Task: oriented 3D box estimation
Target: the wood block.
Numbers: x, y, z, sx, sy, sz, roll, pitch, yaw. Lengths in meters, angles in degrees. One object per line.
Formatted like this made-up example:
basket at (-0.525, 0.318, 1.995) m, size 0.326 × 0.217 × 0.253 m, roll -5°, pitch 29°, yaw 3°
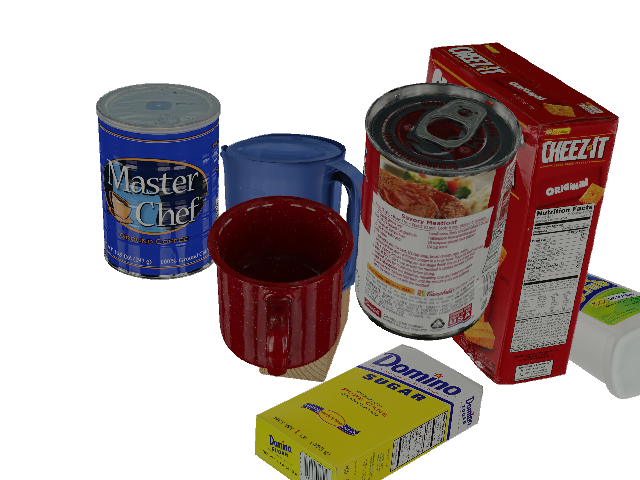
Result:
wood block at (-0.018, 0.106, 1.470) m, size 0.091 × 0.090 × 0.206 m, roll 6°, pitch 20°, yaw 7°

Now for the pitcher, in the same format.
pitcher at (-0.032, 0.011, 1.163) m, size 0.145 × 0.243 × 0.149 m, roll -3°, pitch 19°, yaw -11°

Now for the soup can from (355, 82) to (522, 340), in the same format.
soup can at (0.052, -0.012, 0.494) m, size 0.068 × 0.102 × 0.068 m, roll 1°, pitch 41°, yaw -1°

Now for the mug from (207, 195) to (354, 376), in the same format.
mug at (-0.026, 0.038, 0.691) m, size 0.093 × 0.081 × 0.117 m, roll -1°, pitch 39°, yaw -3°

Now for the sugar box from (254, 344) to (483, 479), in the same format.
sugar box at (0.042, 0.145, 0.870) m, size 0.175 × 0.048 × 0.093 m, roll -23°, pitch 37°, yaw -39°

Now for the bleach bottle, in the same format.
bleach bottle at (0.239, 0.067, 1.032) m, size 0.102 × 0.068 × 0.251 m, roll -15°, pitch 22°, yaw -22°

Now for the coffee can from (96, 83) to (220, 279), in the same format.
coffee can at (-0.138, -0.052, 0.917) m, size 0.103 × 0.140 × 0.103 m, roll 2°, pitch 28°, yaw -1°

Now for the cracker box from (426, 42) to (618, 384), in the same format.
cracker box at (0.133, -0.023, 0.815) m, size 0.072 × 0.214 × 0.164 m, roll -8°, pitch 31°, yaw -21°
